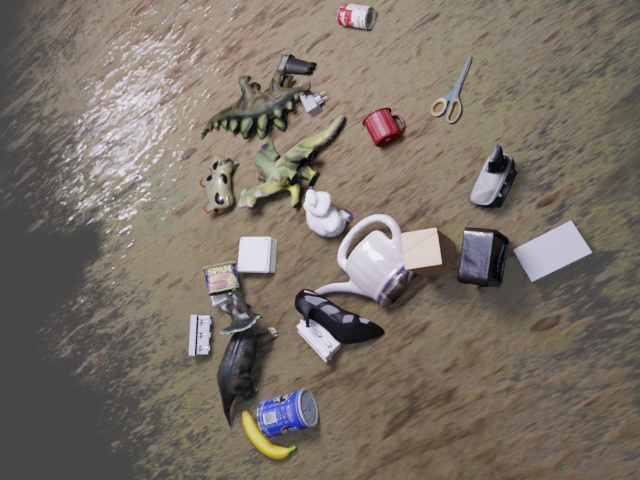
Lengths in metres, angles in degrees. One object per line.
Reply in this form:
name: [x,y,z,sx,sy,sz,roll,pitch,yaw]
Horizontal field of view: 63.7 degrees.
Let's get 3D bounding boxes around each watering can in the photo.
watering can: [0.126,0.096,1.424,0.227,0.104,0.343,45,112,25]

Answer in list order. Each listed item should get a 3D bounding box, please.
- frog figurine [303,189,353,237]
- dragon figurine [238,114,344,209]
frog figurine: [0.004,-0.074,1.475,0.122,0.158,0.139,-47,66,12]
dragon figurine: [-0.111,-0.251,1.605,0.245,0.120,0.413,27,78,33]
